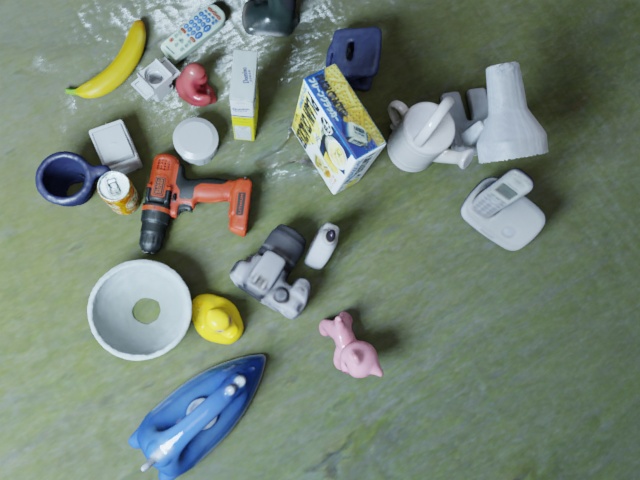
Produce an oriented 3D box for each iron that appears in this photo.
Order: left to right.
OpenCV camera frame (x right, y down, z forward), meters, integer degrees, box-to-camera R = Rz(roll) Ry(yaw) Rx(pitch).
[{"bbox_3d":[-0.185,0.275,0.926,0.258,0.141,0.118,-42,88,-13],"label":"iron"}]

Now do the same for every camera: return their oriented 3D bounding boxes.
[{"bbox_3d":[-0.068,0.050,1.005,0.143,0.100,0.137,33,77,-2],"label":"camera"}]

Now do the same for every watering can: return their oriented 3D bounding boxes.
[{"bbox_3d":[0.201,-0.196,1.042,0.173,0.194,0.101,18,78,-5],"label":"watering can"}]

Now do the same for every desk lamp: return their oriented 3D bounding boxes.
[{"bbox_3d":[0.316,-0.220,1.054,0.118,0.213,0.203,-11,82,-10],"label":"desk lamp"}]

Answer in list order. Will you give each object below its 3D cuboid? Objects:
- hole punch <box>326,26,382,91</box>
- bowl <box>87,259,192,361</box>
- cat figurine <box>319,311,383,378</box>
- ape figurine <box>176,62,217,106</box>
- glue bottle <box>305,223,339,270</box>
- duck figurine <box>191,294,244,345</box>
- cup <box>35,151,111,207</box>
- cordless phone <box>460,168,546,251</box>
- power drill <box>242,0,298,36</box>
[{"bbox_3d":[0.063,-0.352,1.102,0.101,0.091,0.109,7,79,-7],"label":"hole punch"},{"bbox_3d":[-0.298,0.119,0.971,0.167,0.074,0.167,2,80,-8],"label":"bowl"},{"bbox_3d":[0.055,0.186,0.991,0.067,0.117,0.128,-25,84,-12],"label":"cat figurine"},{"bbox_3d":[-0.227,-0.291,1.047,0.076,0.092,0.078,7,79,-7],"label":"ape figurine"},{"bbox_3d":[0.009,0.004,0.988,0.037,0.173,0.078,22,77,-4],"label":"glue bottle"},{"bbox_3d":[-0.178,0.134,0.981,0.104,0.086,0.077,41,77,1],"label":"duck figurine"},{"bbox_3d":[-0.412,-0.099,0.983,0.118,0.095,0.092,-16,82,-11],"label":"cup"},{"bbox_3d":[0.355,-0.060,1.046,0.147,0.185,0.094,33,77,-1],"label":"cordless phone"},{"bbox_3d":[-0.094,-0.457,1.037,0.230,0.208,0.075,-2,80,-9],"label":"power drill"}]
